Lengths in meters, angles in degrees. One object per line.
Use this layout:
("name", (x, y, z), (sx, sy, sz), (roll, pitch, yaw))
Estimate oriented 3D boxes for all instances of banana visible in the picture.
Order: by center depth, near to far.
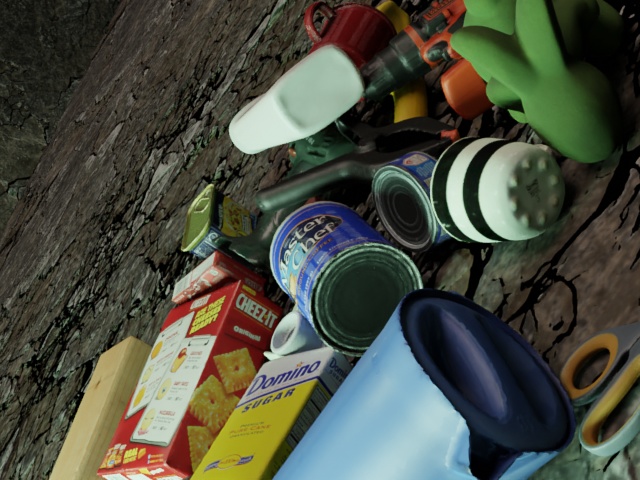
("banana", (0.092, -0.141, 1.139), (0.198, 0.037, 0.070), (-96, 18, -61))

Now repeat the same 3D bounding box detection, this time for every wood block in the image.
("wood block", (-0.234, 0.228, 1.229), (0.091, 0.090, 0.206), (-32, 33, 47))

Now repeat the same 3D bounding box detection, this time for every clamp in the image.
("clamp", (0.043, -0.077, 1.026), (0.210, 0.036, 0.164), (4, 40, 47))

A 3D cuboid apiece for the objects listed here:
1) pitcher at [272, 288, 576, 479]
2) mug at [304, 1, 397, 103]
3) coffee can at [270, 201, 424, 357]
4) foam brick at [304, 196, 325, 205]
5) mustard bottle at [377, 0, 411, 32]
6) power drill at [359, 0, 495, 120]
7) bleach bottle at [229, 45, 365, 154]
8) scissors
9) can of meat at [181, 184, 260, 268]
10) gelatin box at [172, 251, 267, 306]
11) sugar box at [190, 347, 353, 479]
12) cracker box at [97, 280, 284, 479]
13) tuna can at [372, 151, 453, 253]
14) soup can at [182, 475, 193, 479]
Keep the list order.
("pitcher", (0.044, 0.152, 0.713), (0.145, 0.148, 0.243), (51, 120, 25))
("mug", (0.025, -0.213, 1.185), (0.093, 0.117, 0.081), (-22, 29, 38))
("coffee can", (0.021, 0.031, 0.958), (0.103, 0.102, 0.140), (-55, 23, 4))
("foam brick", (-0.007, 0.001, 1.120), (0.078, 0.053, 0.051), (-48, 24, 19))
("mustard bottle", (0.030, -0.212, 1.321), (0.192, 0.058, 0.096), (-34, 29, 45))
("power drill", (0.128, -0.180, 1.038), (0.184, 0.057, 0.188), (-37, 28, 5))
("bleach bottle", (-0.040, -0.143, 1.177), (0.102, 0.068, 0.251), (-39, 10, -15))
("scissors", (0.213, 0.042, 0.668), (0.202, 0.016, 0.096), (-58, 22, -3))
("can of meat", (-0.117, -0.008, 1.314), (0.058, 0.083, 0.102), (-44, 25, 28))
("gelatin box", (-0.117, 0.059, 1.239), (0.089, 0.073, 0.030), (-37, 31, 37))
("sugar box", (-0.043, 0.168, 0.907), (0.094, 0.048, 0.176), (-18, 29, 38))
("cracker box", (-0.137, 0.164, 1.144), (0.164, 0.072, 0.213), (-23, 39, 52))
("tuna can", (0.084, -0.032, 0.933), (0.033, 0.086, 0.086), (-27, 8, -29))
("soup can", (-0.097, 0.260, 0.938), (0.068, 0.068, 0.102), (-55, 23, 4))
